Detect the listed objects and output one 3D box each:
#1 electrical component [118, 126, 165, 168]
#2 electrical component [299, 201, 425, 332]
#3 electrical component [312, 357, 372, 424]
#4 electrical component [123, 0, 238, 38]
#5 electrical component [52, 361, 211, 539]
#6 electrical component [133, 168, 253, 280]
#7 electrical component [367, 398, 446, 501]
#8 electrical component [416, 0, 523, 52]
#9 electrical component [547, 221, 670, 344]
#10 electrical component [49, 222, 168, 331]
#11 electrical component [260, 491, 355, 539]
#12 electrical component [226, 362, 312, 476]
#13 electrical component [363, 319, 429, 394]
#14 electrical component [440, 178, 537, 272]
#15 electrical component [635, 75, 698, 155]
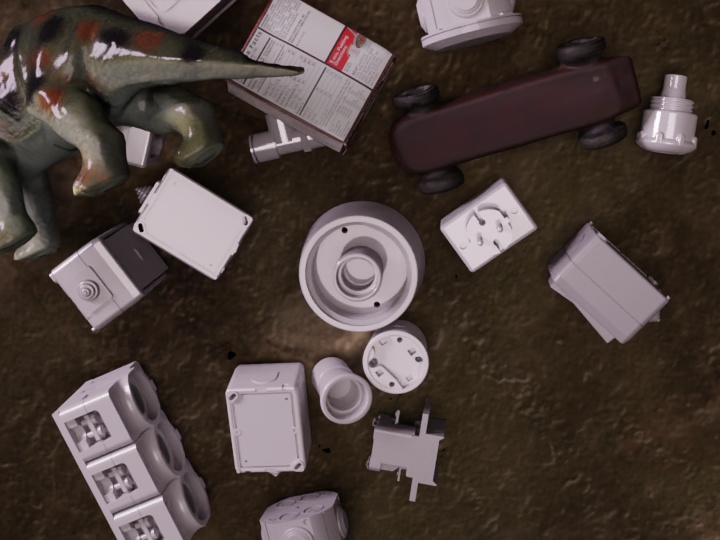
[{"bbox_3d":[-0.200,-0.136,0.894,0.076,0.047,0.083,16,103,2],"label":"electrical component"},{"bbox_3d":[0.000,0.000,0.901,0.108,0.060,0.108,1,102,4],"label":"electrical component"},{"bbox_3d":[-0.019,0.100,0.921,0.044,0.065,0.044,-4,104,-14],"label":"electrical component"},{"bbox_3d":[-0.158,-0.243,0.862,0.078,0.057,0.113,-39,96,11],"label":"electrical component"},{"bbox_3d":[-0.193,0.165,0.937,0.062,0.089,0.150,-23,99,9],"label":"electrical component"},{"bbox_3d":[-0.145,-0.042,0.900,0.096,0.061,0.061,32,89,-8],"label":"electrical component"},{"bbox_3d":[0.040,0.154,0.941,0.064,0.042,0.081,9,102,6],"label":"electrical component"},{"bbox_3d":[0.084,-0.203,0.840,0.080,0.080,0.051,-13,96,7],"label":"electrical component"},{"bbox_3d":[0.205,0.017,0.887,0.096,0.061,0.061,42,102,-5],"label":"electrical component"},{"bbox_3d":[-0.208,0.003,0.900,0.061,0.096,0.061,-35,97,11],"label":"electrical component"},{"bbox_3d":[-0.047,0.232,0.946,0.080,0.080,0.051,-13,96,7],"label":"electrical component"},{"bbox_3d":[-0.077,0.133,0.939,0.062,0.061,0.096,-3,110,5],"label":"electrical component"},{"bbox_3d":[0.032,0.072,0.920,0.055,0.047,0.055,1,103,5],"label":"electrical component"},{"bbox_3d":[0.105,-0.034,0.876,0.066,0.076,0.047,-35,97,11],"label":"electrical component"},{"bbox_3d":[0.249,-0.125,0.862,0.048,0.048,0.062,7,96,3],"label":"electrical component"}]
